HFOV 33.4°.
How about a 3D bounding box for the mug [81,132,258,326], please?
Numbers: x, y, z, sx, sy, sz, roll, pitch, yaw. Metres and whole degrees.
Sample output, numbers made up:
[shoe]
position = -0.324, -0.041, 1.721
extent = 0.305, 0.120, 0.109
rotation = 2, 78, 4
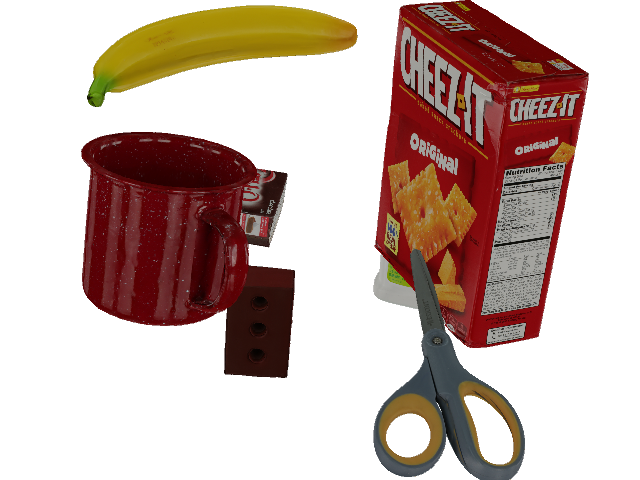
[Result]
[mug]
position = -0.078, -0.002, 0.572
extent = 0.093, 0.081, 0.117
rotation = -11, 30, -43

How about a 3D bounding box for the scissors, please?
[scissors]
position = 0.059, 0.077, 0.673
extent = 0.096, 0.016, 0.202
rotation = -14, 41, -14

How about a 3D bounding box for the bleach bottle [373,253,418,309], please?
[bleach bottle]
position = 0.106, -0.057, 1.002
extent = 0.103, 0.251, 0.068
rotation = 11, 29, 20

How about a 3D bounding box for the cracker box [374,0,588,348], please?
[cracker box]
position = 0.109, -0.051, 0.801
extent = 0.072, 0.214, 0.164
rotation = -9, 32, -21

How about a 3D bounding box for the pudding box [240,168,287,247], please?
[pudding box]
position = -0.084, -0.038, 1.066
extent = 0.090, 0.039, 0.113
rotation = 8, 29, 2

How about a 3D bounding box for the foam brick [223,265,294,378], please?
[foam brick]
position = -0.049, 0.065, 0.865
extent = 0.053, 0.078, 0.051
rotation = 3, 15, 0

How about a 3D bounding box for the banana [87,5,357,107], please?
[banana]
position = -0.074, -0.131, 0.734
extent = 0.197, 0.070, 0.037
rotation = -19, -37, -20
